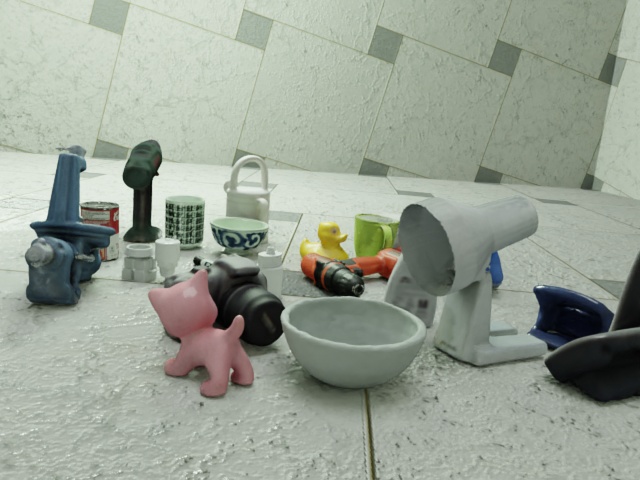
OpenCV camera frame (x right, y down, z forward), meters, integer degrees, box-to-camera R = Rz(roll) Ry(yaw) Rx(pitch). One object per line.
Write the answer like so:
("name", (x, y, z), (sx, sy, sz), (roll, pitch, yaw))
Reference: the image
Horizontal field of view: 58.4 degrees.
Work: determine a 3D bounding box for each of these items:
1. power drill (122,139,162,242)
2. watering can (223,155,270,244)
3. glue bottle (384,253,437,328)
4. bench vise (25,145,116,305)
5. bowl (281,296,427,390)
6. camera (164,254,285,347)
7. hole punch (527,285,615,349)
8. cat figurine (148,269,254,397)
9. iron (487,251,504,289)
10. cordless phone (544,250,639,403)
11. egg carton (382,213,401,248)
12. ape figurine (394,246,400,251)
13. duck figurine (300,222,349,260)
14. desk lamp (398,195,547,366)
("power drill", (-0.380, -0.108, 1.236), (0.076, 0.208, 0.229), (3, 13, -10))
("watering can", (-0.167, -0.095, 1.294), (0.172, 0.194, 0.101), (12, 15, 31))
("glue bottle", (0.139, 0.041, 0.846), (0.078, 0.173, 0.037), (7, 13, 9))
("bench vise", (-0.363, -0.026, 0.843), (0.122, 0.220, 0.206), (0, 13, -23))
("bowl", (0.036, 0.124, 0.657), (0.167, 0.075, 0.167), (5, 12, -1))
("camera", (-0.114, 0.079, 0.740), (0.144, 0.101, 0.136), (-4, 15, -36))
("hole punch", (0.362, 0.108, 0.819), (0.101, 0.091, 0.108), (-7, 17, -42))
("cat figurine", (-0.131, 0.093, 0.630), (0.127, 0.118, 0.067), (13, 15, 34))
("iron", (0.286, 0.006, 1.133), (0.118, 0.141, 0.258), (5, 12, 1))
("cordless phone", (0.356, 0.088, 0.685), (0.148, 0.185, 0.093), (-2, 14, -29))
("egg carton", (0.192, -0.022, 1.393), (0.107, 0.069, 0.150), (5, 12, 2))
("ape figurine", (0.179, 0.023, 1.131), (0.077, 0.092, 0.076), (8, 13, 13))
("duck figurine", (0.011, 0.004, 1.165), (0.104, 0.086, 0.078), (9, 13, 18))
("desk lamp", (0.202, 0.046, 0.749), (0.204, 0.213, 0.117), (-1, 14, -26))
